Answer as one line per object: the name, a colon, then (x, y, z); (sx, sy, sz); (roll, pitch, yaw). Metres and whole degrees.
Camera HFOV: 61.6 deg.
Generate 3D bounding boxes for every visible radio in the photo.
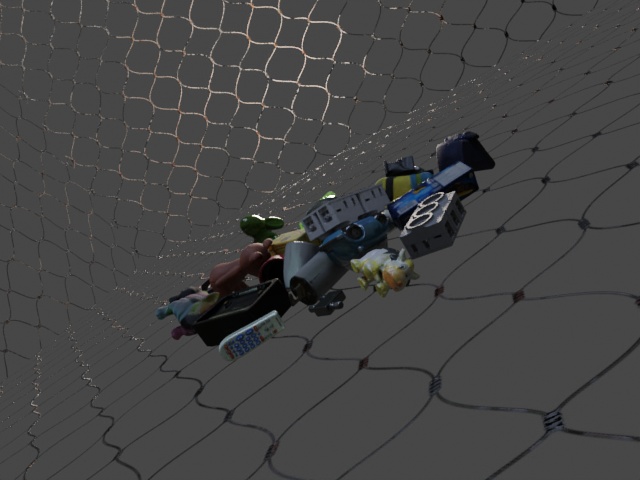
radio: (-0.175, 0.165, 1.220); (0.230, 0.073, 0.131); (-18, 19, 42)

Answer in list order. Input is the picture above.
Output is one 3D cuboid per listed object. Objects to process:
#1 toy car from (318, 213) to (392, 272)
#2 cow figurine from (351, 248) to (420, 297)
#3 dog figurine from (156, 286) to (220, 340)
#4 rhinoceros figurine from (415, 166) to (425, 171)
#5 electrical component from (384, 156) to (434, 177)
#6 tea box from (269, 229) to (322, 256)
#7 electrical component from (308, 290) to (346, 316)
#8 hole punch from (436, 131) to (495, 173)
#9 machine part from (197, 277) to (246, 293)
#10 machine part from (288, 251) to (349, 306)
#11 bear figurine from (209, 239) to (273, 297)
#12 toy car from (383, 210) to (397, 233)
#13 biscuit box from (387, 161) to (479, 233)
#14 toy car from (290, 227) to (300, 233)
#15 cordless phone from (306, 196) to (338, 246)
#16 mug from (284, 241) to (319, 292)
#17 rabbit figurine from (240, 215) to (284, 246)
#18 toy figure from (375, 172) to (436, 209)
toy car: (0.085, 0.014, 1.117); (0.161, 0.103, 0.109); (-21, -5, -35)
cow figurine: (0.130, 0.052, 0.971); (0.098, 0.068, 0.167); (-30, 13, -16)
dog figurine: (-0.306, 0.181, 1.408); (0.219, 0.108, 0.191); (-17, 16, 34)
rhinoceros figurine: (0.211, -0.132, 1.437); (0.190, 0.073, 0.112); (-39, 13, -27)
electrical component: (0.225, -0.172, 1.359); (0.119, 0.074, 0.048); (-11, 57, 12)
tea box: (-0.057, 0.029, 1.402); (0.068, 0.098, 0.170); (-39, 13, -32)
electrical component: (0.020, 0.122, 1.050); (0.094, 0.021, 0.063); (-17, 19, 50)
hole punch: (0.335, -0.188, 1.288); (0.092, 0.115, 0.142); (-43, 15, -12)
machine part: (-0.314, 0.145, 1.657); (0.179, 0.056, 0.179); (-31, 14, 8)
machine part: (0.013, 0.063, 1.166); (0.079, 0.079, 0.243); (-16, 21, 49)
bear figurine: (-0.193, 0.087, 1.420); (0.196, 0.131, 0.120); (-24, 18, 25)
toy car: (0.129, -0.040, 1.323); (0.073, 0.056, 0.202); (-35, 13, -14)
biscuit box: (0.251, -0.093, 1.195); (0.203, 0.062, 0.059); (-33, 35, -4)
toy car: (-0.050, -0.017, 1.661); (0.089, 0.053, 0.202); (-32, 11, -16)
cordless phone: (-0.003, -0.005, 1.299); (0.184, 0.146, 0.089); (-36, 5, -11)
mug: (-0.038, 0.069, 1.225); (0.081, 0.109, 0.107); (-4, 67, 35)
rabbit figurine: (-0.169, -0.011, 1.642); (0.121, 0.170, 0.159); (-21, 18, 39)
toy figure: (0.221, -0.123, 1.314); (0.180, 0.089, 0.082); (-15, -16, 18)
